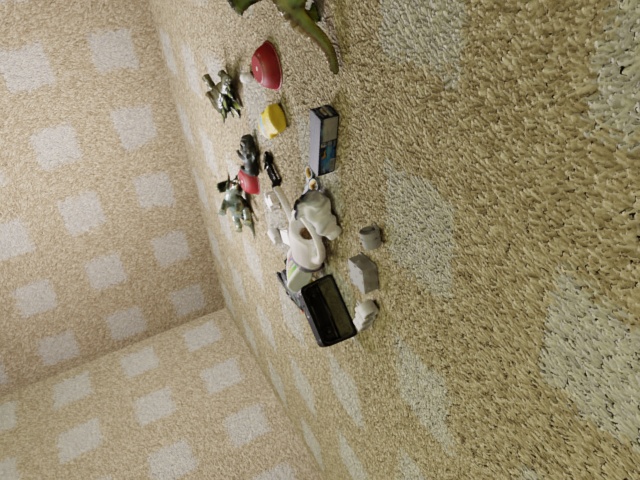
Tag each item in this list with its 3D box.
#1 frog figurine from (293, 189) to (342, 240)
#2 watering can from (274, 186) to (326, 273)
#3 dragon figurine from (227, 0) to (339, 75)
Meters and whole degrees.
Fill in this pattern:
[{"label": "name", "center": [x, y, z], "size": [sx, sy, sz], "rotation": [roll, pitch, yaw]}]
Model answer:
[{"label": "frog figurine", "center": [0.005, -0.081, 1.602], "size": [0.160, 0.125, 0.134], "rotation": [27, 137, 9]}, {"label": "watering can", "center": [-0.068, -0.027, 1.790], "size": [0.354, 0.105, 0.219], "rotation": [52, 154, 41]}, {"label": "dragon figurine", "center": [-0.108, -0.570, 1.208], "size": [0.121, 0.244, 0.411], "rotation": [-25, 83, 65]}]
